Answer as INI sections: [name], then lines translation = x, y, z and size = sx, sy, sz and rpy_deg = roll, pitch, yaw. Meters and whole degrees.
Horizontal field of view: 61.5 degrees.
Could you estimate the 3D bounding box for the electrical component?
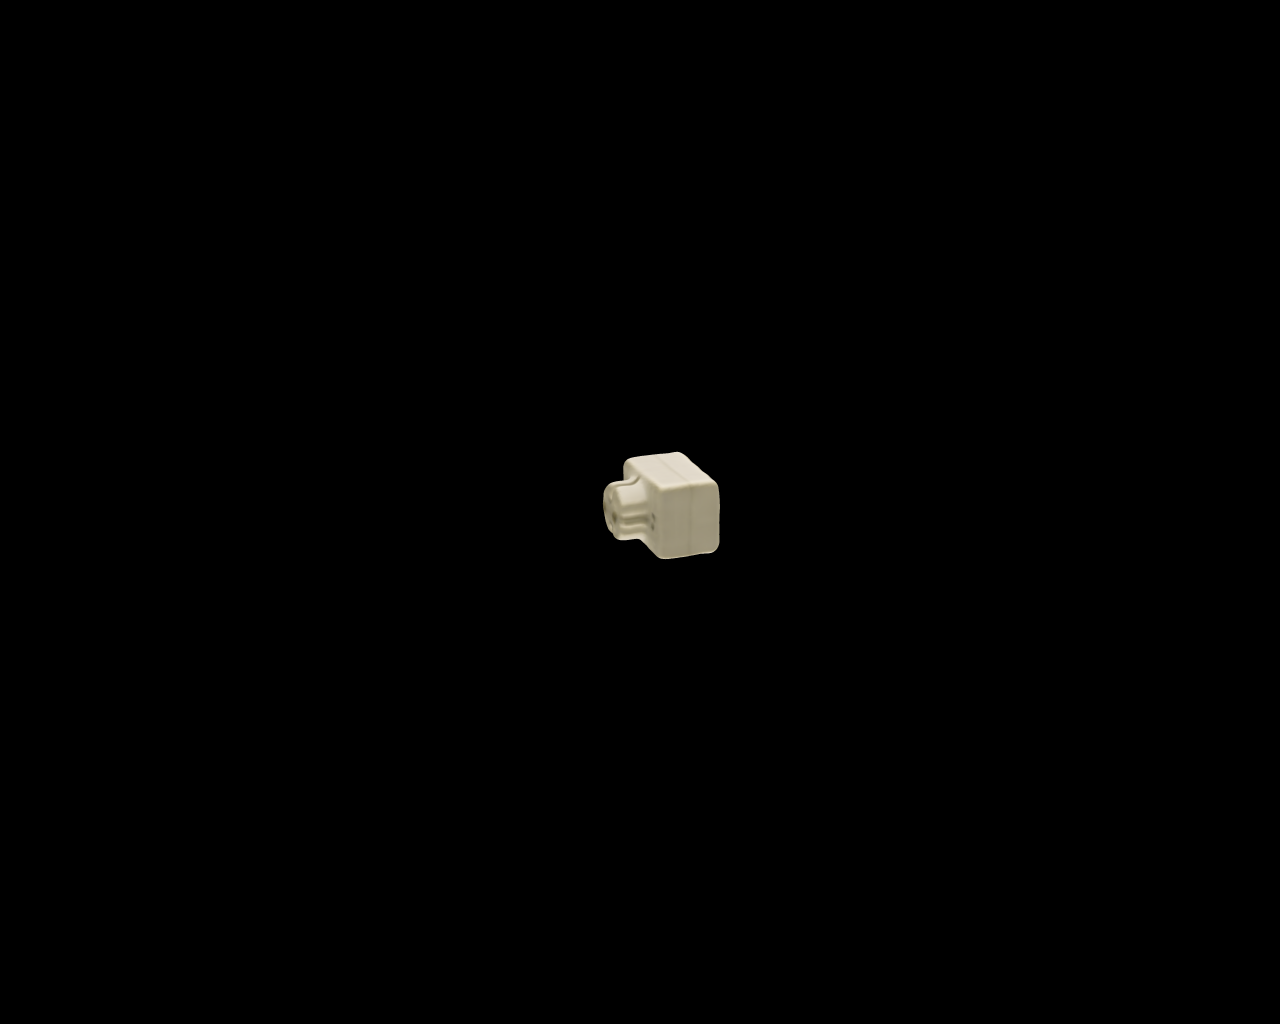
[electrical component]
translation = 0.001, -0.003, 0.650
size = 0.077, 0.047, 0.066
rpy_deg = -7, 22, -18
